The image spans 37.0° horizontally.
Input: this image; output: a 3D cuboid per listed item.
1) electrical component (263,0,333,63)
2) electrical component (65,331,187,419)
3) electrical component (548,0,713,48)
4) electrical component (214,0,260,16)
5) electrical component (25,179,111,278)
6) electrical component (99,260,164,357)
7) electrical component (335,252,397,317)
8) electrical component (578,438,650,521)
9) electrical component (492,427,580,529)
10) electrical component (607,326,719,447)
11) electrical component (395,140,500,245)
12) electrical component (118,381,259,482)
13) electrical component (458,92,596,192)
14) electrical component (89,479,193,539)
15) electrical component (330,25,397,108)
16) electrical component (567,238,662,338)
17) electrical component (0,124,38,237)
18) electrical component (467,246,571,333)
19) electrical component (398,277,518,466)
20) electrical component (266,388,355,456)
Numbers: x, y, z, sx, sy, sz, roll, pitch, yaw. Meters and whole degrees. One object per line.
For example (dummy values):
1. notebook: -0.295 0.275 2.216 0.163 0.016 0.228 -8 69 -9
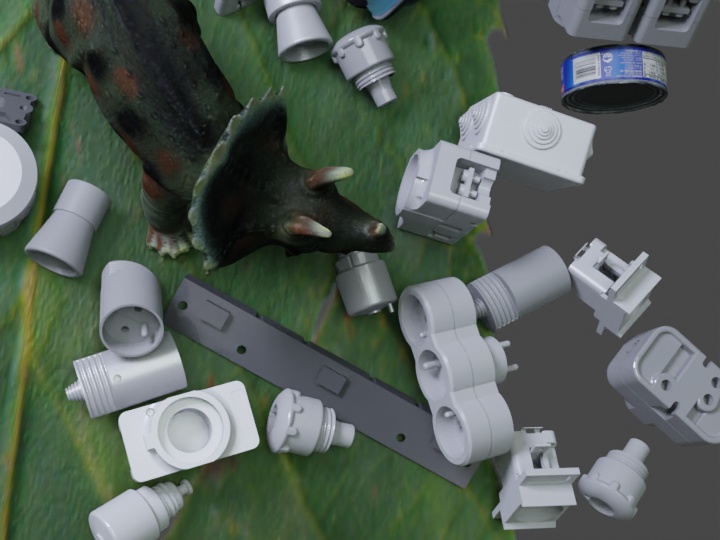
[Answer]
1. electrical component: -0.050 -0.199 0.854 0.045 0.045 0.055 -13 81 -15
2. electrical component: -0.169 0.076 0.768 0.081 0.043 0.043 -18 83 -16
3. electrical component: 0.204 -0.259 0.880 0.105 0.060 0.186 3 47 -12
4. electrical component: -0.081 -0.250 0.853 0.089 0.056 0.050 -29 86 -17
5. electrical component: -0.210 -0.033 0.784 0.044 0.044 0.065 24 69 -7
6. electrical component: -0.164 0.022 0.769 0.043 0.081 0.043 -5 120 -9
7. electrical component: 0.000 0.000 0.825 0.040 0.040 0.078 -17 82 -16
8. electrical component: 0.203 0.160 0.836 0.048 0.048 0.062 41 66 -2
9. electrical component: 0.129 0.156 0.807 0.042 0.081 0.063 2 55 -13
10. electrical component: 0.248 0.094 0.852 0.095 0.059 0.053 42 72 -2
11. electrical component: 0.063 -0.059 0.827 0.056 0.089 0.050 17 75 -9
12. electrical component: -0.122 0.115 0.764 0.089 0.056 0.050 -15 82 -16
13. electrical component: 0.128 -0.100 0.847 0.100 0.100 0.048 17 87 -9
14. electrical component: -0.152 0.171 0.753 0.078 0.040 0.040 -29 85 -35
15. electrical component: 0.008 -0.161 0.861 0.048 0.048 0.062 -27 92 -17
16. electrical component: 0.198 0.012 0.854 0.064 0.081 0.042 40 71 21
17. electrical component: -0.272 -0.063 0.770 0.080 0.051 0.080 3 77 -13
18. electrical component: 0.121 0.017 0.848 0.081 0.043 0.043 -26 85 -16
19. electrical component: 0.085 0.071 0.807 0.074 0.052 0.138 -11 76 -26
20. electrical component: -0.035 0.116 0.791 0.062 0.048 0.048 16 75 -16
